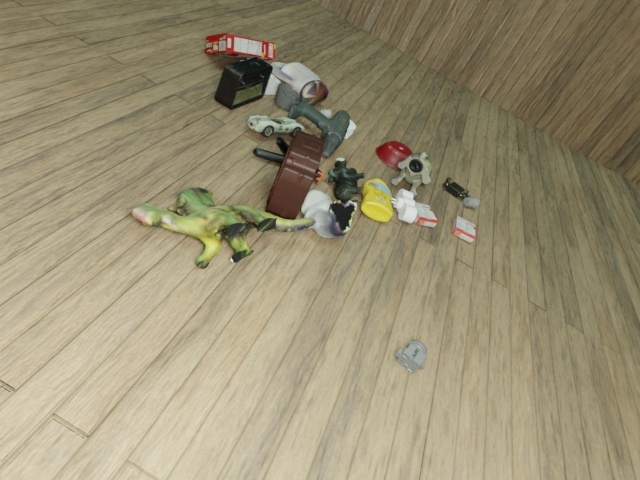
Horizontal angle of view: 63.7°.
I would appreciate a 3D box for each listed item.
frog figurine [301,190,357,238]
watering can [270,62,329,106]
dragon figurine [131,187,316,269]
[{"bbox_3d":[0.004,-0.069,1.362,0.160,0.121,0.139,8,26,41],"label":"frog figurine"},{"bbox_3d":[-0.050,-0.622,2.027,0.227,0.102,0.349,46,29,22],"label":"watering can"},{"bbox_3d":[-0.224,-0.063,1.172,0.413,0.120,0.246,-12,43,-46],"label":"dragon figurine"}]
